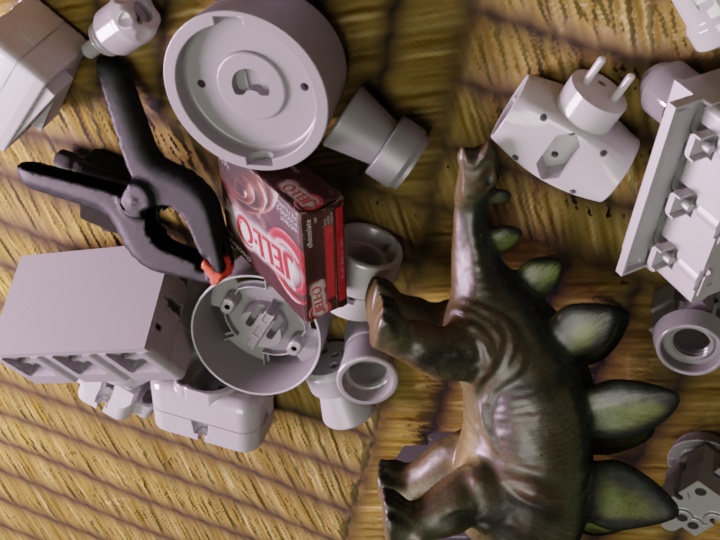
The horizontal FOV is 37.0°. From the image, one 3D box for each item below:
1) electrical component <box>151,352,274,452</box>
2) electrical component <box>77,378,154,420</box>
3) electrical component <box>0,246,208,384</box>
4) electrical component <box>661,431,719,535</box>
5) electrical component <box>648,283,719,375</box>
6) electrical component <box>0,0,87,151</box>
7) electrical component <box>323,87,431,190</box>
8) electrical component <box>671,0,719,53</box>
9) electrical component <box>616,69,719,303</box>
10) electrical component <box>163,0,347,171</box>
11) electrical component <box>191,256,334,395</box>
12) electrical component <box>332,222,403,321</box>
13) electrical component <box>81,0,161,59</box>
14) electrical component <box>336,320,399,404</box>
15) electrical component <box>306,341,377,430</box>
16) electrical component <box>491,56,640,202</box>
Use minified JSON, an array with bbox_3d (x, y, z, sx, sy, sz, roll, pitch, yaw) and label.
[{"bbox_3d":[-0.121,0.102,0.883,0.095,0.053,0.059,14,131,13],"label":"electrical component"},{"bbox_3d":[-0.200,0.083,0.900,0.078,0.058,0.057,29,135,0],"label":"electrical component"},{"bbox_3d":[-0.199,0.036,0.832,0.150,0.089,0.061,-4,150,26],"label":"electrical component"},{"bbox_3d":[0.242,0.149,0.763,0.048,0.055,0.066,35,132,-6],"label":"electrical component"},{"bbox_3d":[0.212,0.034,0.683,0.048,0.055,0.066,44,131,-14],"label":"electrical component"},{"bbox_3d":[-0.236,-0.129,0.740,0.061,0.061,0.096,40,131,-10],"label":"electrical component"},{"bbox_3d":[0.011,-0.083,0.683,0.055,0.045,0.045,34,132,-5],"label":"electrical component"},{"bbox_3d":[0.183,-0.144,0.564,0.040,0.040,0.046,-27,107,37],"label":"electrical component"},{"bbox_3d":[0.198,-0.045,0.604,0.063,0.079,0.121,51,150,37],"label":"electrical component"},{"bbox_3d":[-0.060,-0.123,0.670,0.108,0.060,0.108,12,131,14],"label":"electrical component"},{"bbox_3d":[-0.071,0.037,0.801,0.099,0.064,0.099,12,130,14],"label":"electrical component"},{"bbox_3d":[0.000,0.000,0.749,0.055,0.055,0.047,23,129,4],"label":"electrical component"},{"bbox_3d":[-0.161,-0.156,0.705,0.061,0.035,0.035,-22,116,38],"label":"electrical component"},{"bbox_3d":[0.006,0.061,0.787,0.044,0.065,0.044,0,123,0],"label":"electrical component"},{"bbox_3d":[-0.016,0.089,0.833,0.045,0.045,0.055,-4,125,26],"label":"electrical component"},{"bbox_3d":[0.129,-0.090,0.628,0.077,0.043,0.079,30,132,-2],"label":"electrical component"}]
